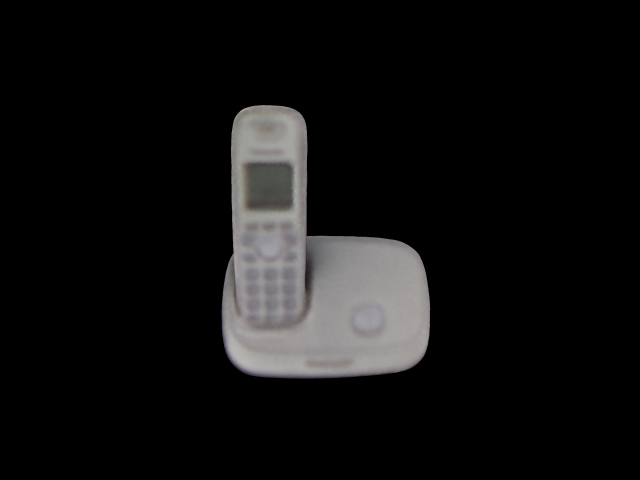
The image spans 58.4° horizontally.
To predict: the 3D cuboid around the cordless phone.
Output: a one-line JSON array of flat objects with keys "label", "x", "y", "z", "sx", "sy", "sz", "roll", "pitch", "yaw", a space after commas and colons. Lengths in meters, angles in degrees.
[{"label": "cordless phone", "x": 0.004, "y": 0.001, "z": 0.400, "sx": 0.147, "sy": 0.185, "sz": 0.094, "roll": -1, "pitch": 20, "yaw": -3}]
